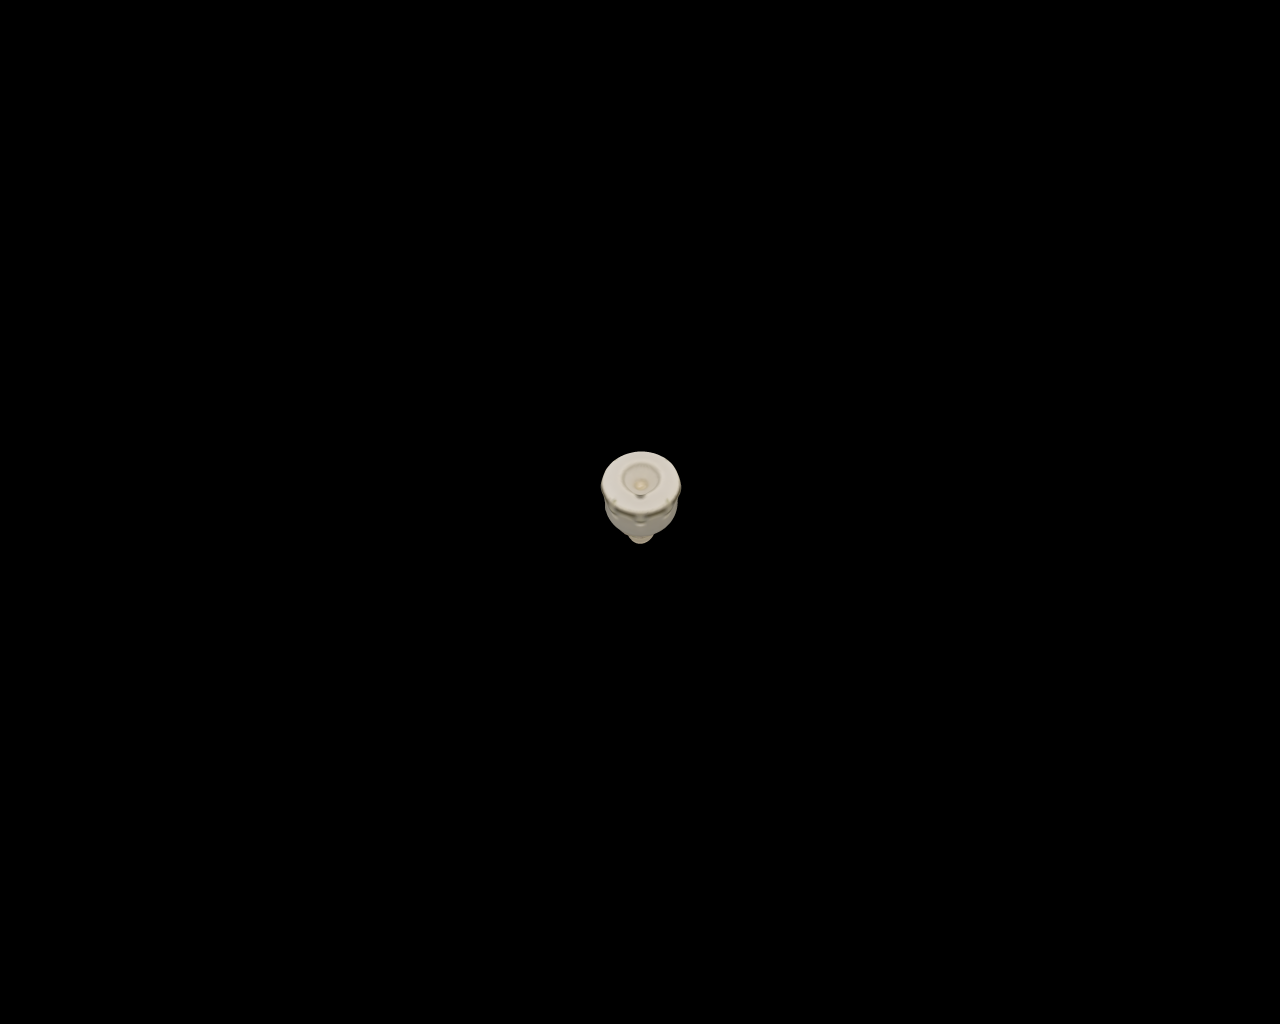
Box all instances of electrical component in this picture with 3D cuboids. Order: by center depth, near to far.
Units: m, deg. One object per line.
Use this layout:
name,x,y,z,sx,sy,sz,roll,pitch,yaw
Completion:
electrical component,0.001,-0.003,0.650,0.048,0.048,0.062,0,-36,0
